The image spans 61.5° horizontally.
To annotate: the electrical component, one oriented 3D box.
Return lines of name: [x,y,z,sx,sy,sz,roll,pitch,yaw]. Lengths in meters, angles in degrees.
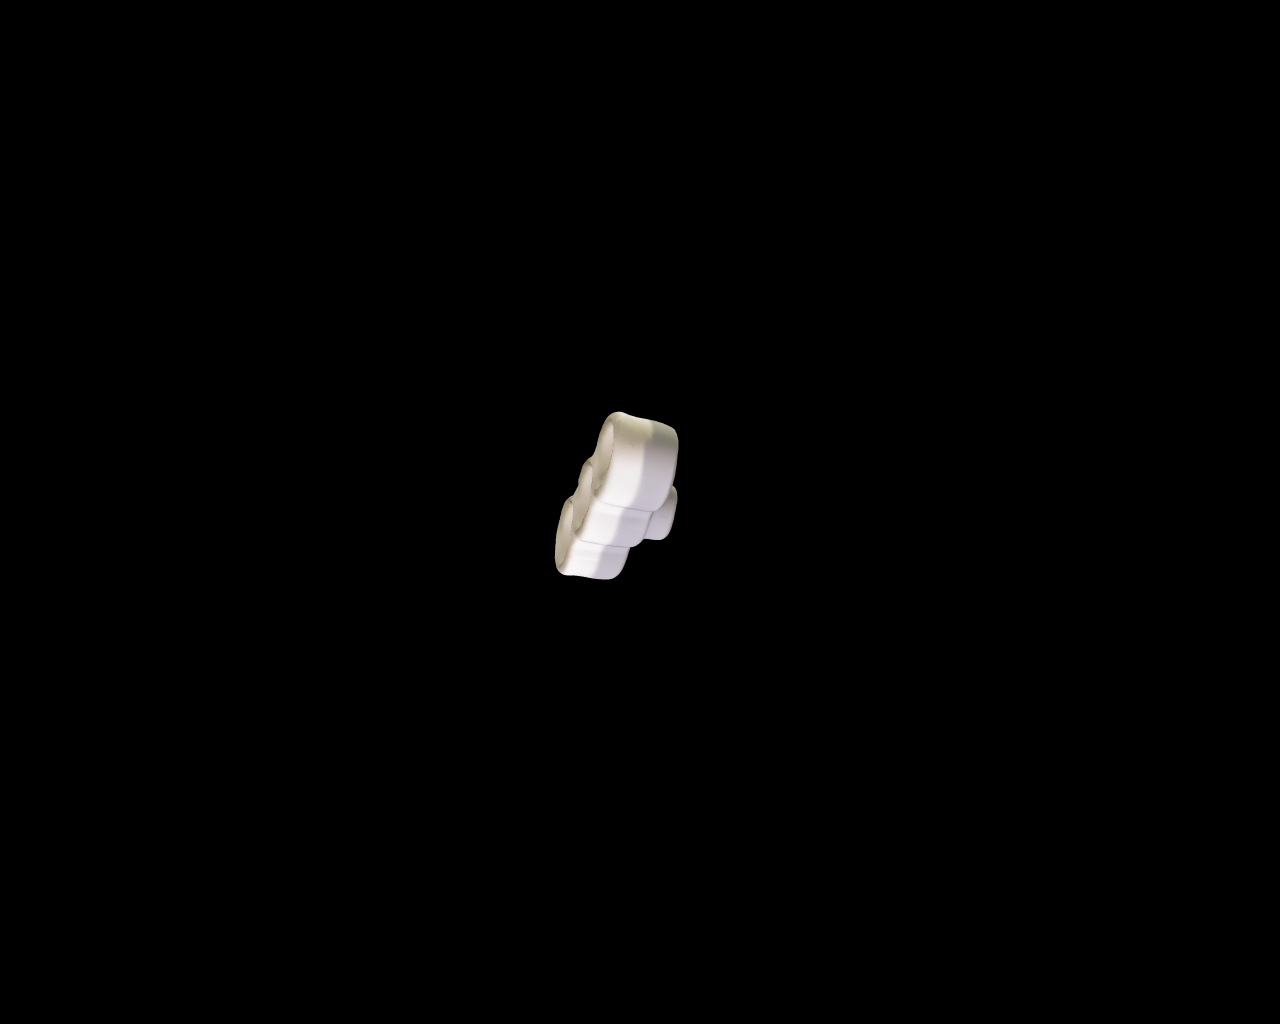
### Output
electrical component: [0.001,-0.003,0.650,0.074,0.052,0.138,10,-34,-15]
